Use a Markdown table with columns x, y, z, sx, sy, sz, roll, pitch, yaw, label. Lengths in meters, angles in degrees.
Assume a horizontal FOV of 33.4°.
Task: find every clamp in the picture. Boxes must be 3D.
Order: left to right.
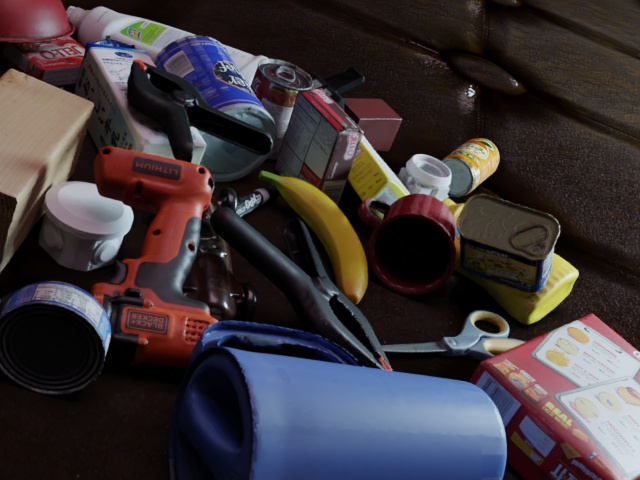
| x | y | z | sx | sy | sz | roll | pitch | yaw | label |
| --- | --- | --- | --- | --- | --- | --- | --- | --- | --- |
| -0.141 | -0.125 | 1.056 | 0.172 | 0.039 | 0.120 | 33 | 24 | 23 | clamp |
| -0.012 | 0.049 | 0.989 | 0.210 | 0.036 | 0.164 | 54 | 19 | 25 | clamp |

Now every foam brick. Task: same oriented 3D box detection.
| x | y | z | sx | sy | sz | roll | pitch | yaw | label |
| --- | --- | --- | --- | --- | --- | --- | --- | --- | --- |
| 0.056 | -0.148 | 1.374 | 0.078 | 0.053 | 0.051 | -4 | 40 | -40 | foam brick |

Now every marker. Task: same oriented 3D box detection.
| x | y | z | sx | sy | sz | roll | pitch | yaw | label |
| --- | --- | --- | --- | --- | --- | --- | --- | --- | --- |
| -0.077 | -0.040 | 1.142 | 0.020 | 0.020 | 0.120 | 33 | 32 | 15 | marker |

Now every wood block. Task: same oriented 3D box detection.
| x | y | z | sx | sy | sz | roll | pitch | yaw | label |
| --- | --- | --- | --- | --- | --- | --- | --- | --- | --- |
| -0.287 | -0.065 | 0.965 | 0.091 | 0.090 | 0.206 | 22 | 30 | -5 | wood block |

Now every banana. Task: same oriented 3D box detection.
| x | y | z | sx | sy | sz | roll | pitch | yaw | label |
| --- | --- | --- | --- | --- | --- | --- | --- | --- | --- |
| 0.006 | -0.004 | 1.126 | 0.069 | 0.037 | 0.198 | -12 | 49 | -33 | banana |

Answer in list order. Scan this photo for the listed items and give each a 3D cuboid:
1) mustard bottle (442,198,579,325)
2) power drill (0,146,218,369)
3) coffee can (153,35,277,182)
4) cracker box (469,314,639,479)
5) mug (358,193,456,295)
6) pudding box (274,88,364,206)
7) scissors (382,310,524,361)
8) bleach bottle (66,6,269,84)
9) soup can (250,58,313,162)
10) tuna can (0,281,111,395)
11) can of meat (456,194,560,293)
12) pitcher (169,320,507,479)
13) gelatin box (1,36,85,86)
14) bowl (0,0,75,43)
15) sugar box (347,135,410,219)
| x | y | z | sx | sy | sz | roll | pitch | yaw | label |
| --- | --- | --- | --- | --- | --- | --- | --- | --- | --- |
| 0.190 | 0.011 | 1.209 | 0.096 | 0.058 | 0.192 | -31 | 59 | -35 | mustard bottle |
| -0.167 | 0.015 | 0.897 | 0.184 | 0.057 | 0.187 | 12 | 59 | -14 | power drill |
| -0.122 | -0.147 | 1.189 | 0.102 | 0.103 | 0.140 | 1 | 41 | -34 | coffee can |
| 0.252 | 0.165 | 1.001 | 0.213 | 0.072 | 0.164 | -13 | 47 | -48 | cracker box |
| 0.092 | -0.006 | 1.137 | 0.117 | 0.093 | 0.081 | 32 | 25 | -2 | mug |
| -0.003 | -0.100 | 1.195 | 0.039 | 0.114 | 0.090 | -6 | 41 | -35 | pudding box |
| 0.131 | 0.096 | 1.078 | 0.201 | 0.016 | 0.096 | 12 | 31 | -21 | scissors |
| -0.195 | -0.231 | 1.320 | 0.251 | 0.068 | 0.102 | 23 | 33 | 2 | bleach bottle |
| -0.057 | -0.152 | 1.250 | 0.068 | 0.102 | 0.068 | 18 | 31 | -11 | soup can |
| -0.203 | 0.074 | 0.809 | 0.086 | 0.086 | 0.033 | 18 | 30 | -10 | tuna can |
| 0.196 | 0.007 | 1.122 | 0.102 | 0.084 | 0.057 | 19 | 64 | 18 | can of meat |
| 0.015 | 0.146 | 0.809 | 0.242 | 0.149 | 0.145 | 8 | -3 | -32 | pitcher |
| -0.310 | -0.210 | 1.235 | 0.073 | 0.030 | 0.089 | 39 | 34 | 24 | gelatin box |
| -0.365 | -0.275 | 1.236 | 0.162 | 0.055 | 0.162 | 7 | 24 | -3 | bowl |
| 0.051 | -0.084 | 1.244 | 0.093 | 0.048 | 0.176 | 41 | 9 | -45 | sugar box |
